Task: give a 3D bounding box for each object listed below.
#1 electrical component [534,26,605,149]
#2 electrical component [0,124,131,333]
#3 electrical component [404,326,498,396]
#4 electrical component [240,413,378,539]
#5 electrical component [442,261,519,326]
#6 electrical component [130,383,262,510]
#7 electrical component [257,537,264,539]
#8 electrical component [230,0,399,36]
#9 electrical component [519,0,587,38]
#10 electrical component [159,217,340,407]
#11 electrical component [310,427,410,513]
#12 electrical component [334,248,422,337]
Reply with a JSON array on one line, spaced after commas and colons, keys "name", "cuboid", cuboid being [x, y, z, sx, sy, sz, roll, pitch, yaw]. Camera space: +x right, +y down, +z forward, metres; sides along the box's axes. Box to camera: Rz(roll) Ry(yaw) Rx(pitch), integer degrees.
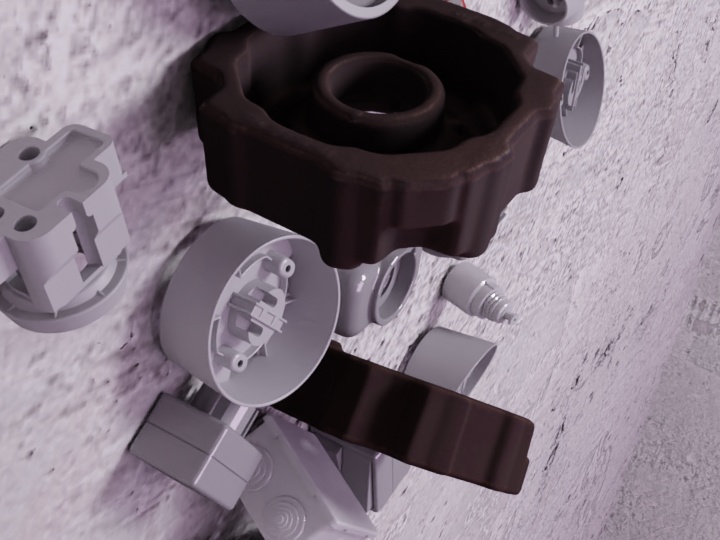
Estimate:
[{"name": "electrical component", "cuboid": [0.178, -0.163, 0.944, 0.099, 0.064, 0.099, -48, 151, -38]}, {"name": "electrical component", "cuboid": [-0.125, -0.012, 0.431, 0.078, 0.058, 0.057, -50, 149, -35]}, {"name": "electrical component", "cuboid": [0.079, 0.101, 0.977, 0.099, 0.064, 0.099, -47, 150, -38]}, {"name": "electrical component", "cuboid": [-0.042, 0.151, 0.720, 0.048, 0.099, 0.100, -38, 155, 3]}, {"name": "electrical component", "cuboid": [0.109, 0.024, 0.962, 0.040, 0.078, 0.040, -32, 141, -30]}, {"name": "electrical component", "cuboid": [-0.085, 0.090, 0.629, 0.076, 0.047, 0.065, -60, 157, -15]}, {"name": "electrical component", "cuboid": [-0.049, 0.222, 0.796, 0.079, 0.063, 0.121, -30, 169, 23]}, {"name": "electrical component", "cuboid": [-0.014, -0.162, 0.485, 0.108, 0.060, 0.108, -10, 102, -55]}, {"name": "electrical component", "cuboid": [0.166, -0.227, 0.881, 0.077, 0.044, 0.079, -54, 154, -28]}, {"name": "electrical component", "cuboid": [-0.061, 0.022, 0.594, 0.099, 0.064, 0.099, -48, 151, -38]}, {"name": "electrical component", "cuboid": [-0.001, 0.136, 0.840, 0.061, 0.062, 0.096, -50, 152, -35]}, {"name": "electrical component", "cuboid": [0.000, 0.000, 0.714, 0.095, 0.059, 0.053, -39, 145, -48]}]
